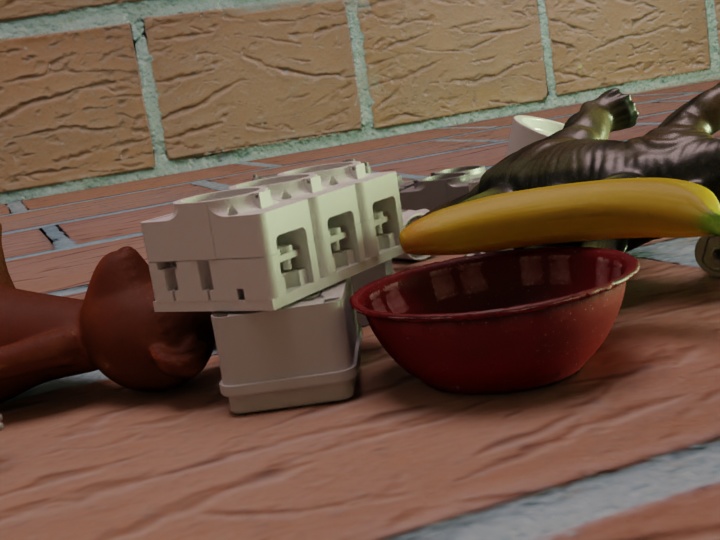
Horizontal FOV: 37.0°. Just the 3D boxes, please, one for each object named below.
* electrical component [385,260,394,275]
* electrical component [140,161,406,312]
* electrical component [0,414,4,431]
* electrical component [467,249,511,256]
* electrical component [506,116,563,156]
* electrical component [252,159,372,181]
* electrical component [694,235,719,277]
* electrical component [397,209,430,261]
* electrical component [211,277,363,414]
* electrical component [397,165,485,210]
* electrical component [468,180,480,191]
[{"bbox_3d":[0.000,0.000,0.856,0.055,0.047,0.055,-8,10,2],"label":"electrical component"},{"bbox_3d":[-0.048,-0.024,0.655,0.089,0.061,0.150,-2,12,33],"label":"electrical component"},{"bbox_3d":[-0.229,0.089,0.566,0.079,0.043,0.077,-12,11,-19],"label":"electrical component"},{"bbox_3d":[0.085,0.003,0.703,0.040,0.078,0.040,3,20,-1],"label":"electrical component"},{"bbox_3d":[0.190,-0.102,1.027,0.108,0.060,0.108,14,18,-5],"label":"electrical component"},{"bbox_3d":[-0.026,-0.045,0.789,0.096,0.061,0.062,-10,10,-9],"label":"electrical component"},{"bbox_3d":[0.263,-0.020,0.769,0.044,0.044,0.065,-3,17,31],"label":"electrical component"},{"bbox_3d":[0.048,-0.037,1.028,0.079,0.043,0.077,-15,12,-32],"label":"electrical component"},{"bbox_3d":[-0.041,0.039,0.645,0.078,0.057,0.113,-8,10,3],"label":"electrical component"},{"bbox_3d":[0.057,-0.070,1.155,0.186,0.060,0.105,-4,11,24],"label":"electrical component"},{"bbox_3d":[0.112,-0.054,1.018,0.035,0.061,0.035,-9,10,2],"label":"electrical component"}]
